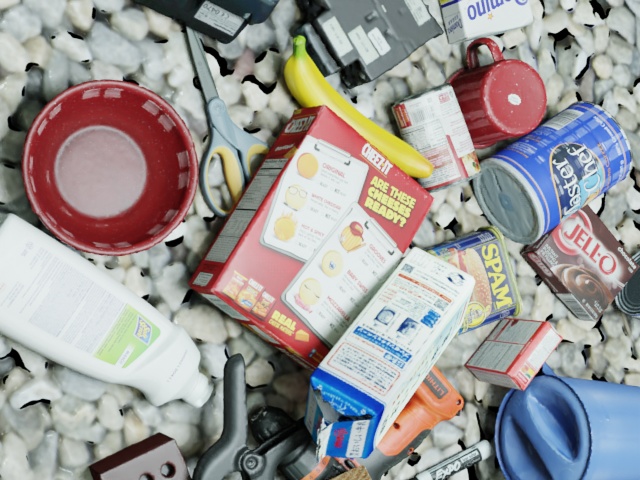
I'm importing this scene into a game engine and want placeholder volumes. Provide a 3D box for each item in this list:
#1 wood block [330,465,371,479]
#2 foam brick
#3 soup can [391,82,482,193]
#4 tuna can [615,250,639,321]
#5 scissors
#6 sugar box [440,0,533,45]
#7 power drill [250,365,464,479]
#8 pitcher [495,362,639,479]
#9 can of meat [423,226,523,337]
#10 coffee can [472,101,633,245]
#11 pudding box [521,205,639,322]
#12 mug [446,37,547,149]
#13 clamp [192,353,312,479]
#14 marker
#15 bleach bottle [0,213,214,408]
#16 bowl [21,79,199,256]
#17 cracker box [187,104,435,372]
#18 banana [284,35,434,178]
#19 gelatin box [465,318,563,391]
[{"bbox_3d":[0.048,0.334,1.024,0.090,0.091,0.206,-25,116,-5],"label":"wood block"},{"bbox_3d":[-0.167,0.221,0.995,0.078,0.051,0.053,-24,98,-22],"label":"foam brick"},{"bbox_3d":[0.121,-0.106,1.117,0.068,0.069,0.102,-23,97,-22],"label":"soup can"},{"bbox_3d":[0.378,0.052,1.211,0.033,0.086,0.086,27,79,-22],"label":"tuna can"},{"bbox_3d":[-0.084,-0.123,1.059,0.096,0.016,0.202,-3,90,-24],"label":"scissors"},{"bbox_3d":[0.167,-0.309,1.154,0.093,0.048,0.176,-17,94,-23],"label":"sugar box"},{"bbox_3d":[0.042,0.187,1.083,0.187,0.057,0.184,-46,107,-15],"label":"power drill"},{"bbox_3d":[0.318,0.224,1.142,0.242,0.145,0.149,8,107,-34],"label":"pitcher"},{"bbox_3d":[0.157,0.045,1.135,0.083,0.058,0.102,-18,95,-20],"label":"can of meat"},{"bbox_3d":[0.250,-0.073,1.152,0.140,0.103,0.103,-32,101,-21],"label":"coffee can"},{"bbox_3d":[0.293,0.023,1.201,0.090,0.039,0.113,-47,106,-18],"label":"pudding box"},{"bbox_3d":[0.185,-0.159,1.138,0.093,0.082,0.117,-13,94,-23],"label":"mug"},{"bbox_3d":[-0.075,0.194,0.992,0.120,0.039,0.171,39,72,-12],"label":"clamp"},{"bbox_3d":[0.131,0.246,1.138,0.121,0.020,0.020,-22,97,-22],"label":"marker"},{"bbox_3d":[-0.208,0.084,0.977,0.250,0.068,0.102,38,76,-20],"label":"bleach bottle"},{"bbox_3d":[-0.197,-0.065,0.988,0.161,0.055,0.162,1,89,-23],"label":"bowl"},{"bbox_3d":[-0.007,0.001,1.051,0.164,0.072,0.213,38,74,-27],"label":"cracker box"},{"bbox_3d":[0.029,-0.123,1.077,0.197,0.070,0.037,41,75,-17],"label":"banana"},{"bbox_3d":[0.205,0.120,1.134,0.030,0.089,0.073,46,73,-15],"label":"gelatin box"}]
